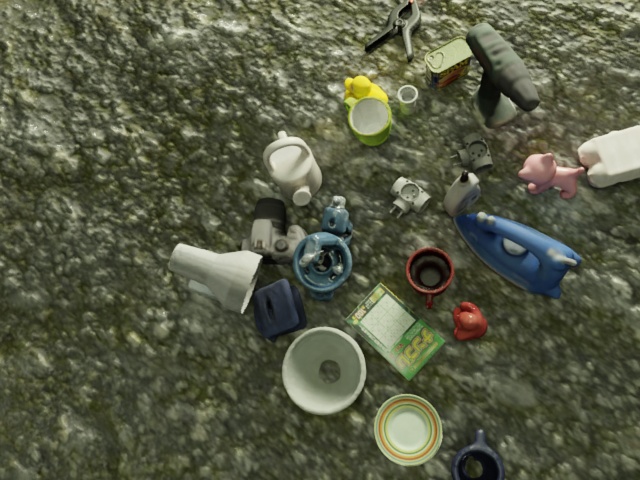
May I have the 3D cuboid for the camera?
[{"bbox_3d":[-0.096,-0.022,1.224,0.143,0.101,0.137,-1,74,10],"label":"camera"}]

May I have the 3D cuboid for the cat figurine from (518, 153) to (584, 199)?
[{"bbox_3d":[0.460,-0.136,1.146,0.127,0.118,0.067,6,76,12],"label":"cat figurine"}]

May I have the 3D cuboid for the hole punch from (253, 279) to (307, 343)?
[{"bbox_3d":[-0.089,0.146,1.181,0.101,0.091,0.108,-19,72,5],"label":"hole punch"}]

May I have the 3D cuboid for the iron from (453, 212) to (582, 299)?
[{"bbox_3d":[0.374,0.003,1.111,0.257,0.141,0.119,31,82,17],"label":"iron"}]

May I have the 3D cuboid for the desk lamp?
[{"bbox_3d":[-0.202,0.073,1.157,0.203,0.214,0.118,16,78,14],"label":"desk lamp"}]

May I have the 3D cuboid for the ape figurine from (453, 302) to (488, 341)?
[{"bbox_3d":[0.287,0.159,1.109,0.076,0.092,0.078,32,82,17],"label":"ape figurine"}]

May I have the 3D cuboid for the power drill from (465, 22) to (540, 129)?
[{"bbox_3d":[0.367,-0.317,1.166,0.075,0.209,0.229,-25,72,3],"label":"power drill"}]

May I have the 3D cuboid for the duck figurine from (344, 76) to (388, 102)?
[{"bbox_3d":[0.100,-0.331,1.283,0.104,0.086,0.077,24,80,16],"label":"duck figurine"}]

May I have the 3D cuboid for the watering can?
[{"bbox_3d":[-0.056,-0.155,1.205,0.101,0.194,0.172,-41,72,-2],"label":"watering can"}]

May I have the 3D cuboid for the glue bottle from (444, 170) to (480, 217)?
[{"bbox_3d":[0.285,-0.102,1.139,0.078,0.173,0.037,-36,71,-1],"label":"glue bottle"}]

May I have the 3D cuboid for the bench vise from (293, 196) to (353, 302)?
[{"bbox_3d":[-0.001,0.005,1.137,0.121,0.220,0.207,-6,74,9],"label":"bench vise"}]

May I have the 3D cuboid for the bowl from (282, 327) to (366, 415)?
[{"bbox_3d":[0.012,0.262,1.139,0.167,0.075,0.167,-3,74,10],"label":"bowl"}]

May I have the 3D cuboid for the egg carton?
[{"bbox_3d":[0.605,-0.167,1.154,0.150,0.069,0.107,-17,72,5],"label":"egg carton"}]

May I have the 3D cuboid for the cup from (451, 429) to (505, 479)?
[{"bbox_3d":[0.284,0.403,1.040,0.091,0.095,0.118,4,75,12],"label":"cup"}]
